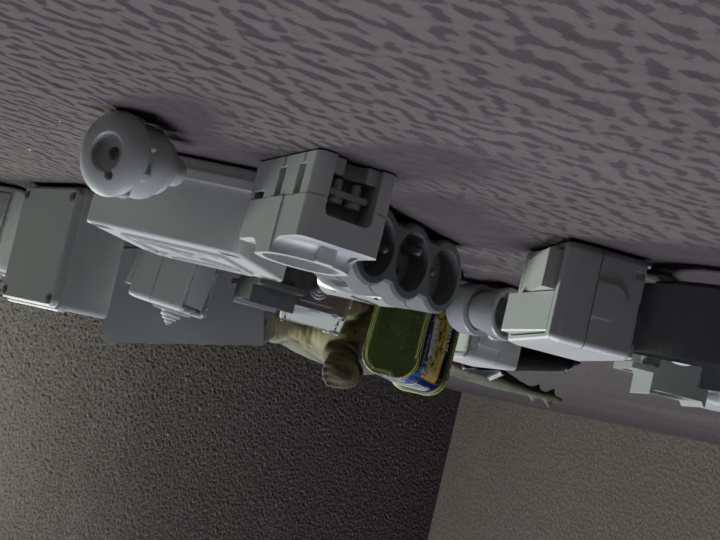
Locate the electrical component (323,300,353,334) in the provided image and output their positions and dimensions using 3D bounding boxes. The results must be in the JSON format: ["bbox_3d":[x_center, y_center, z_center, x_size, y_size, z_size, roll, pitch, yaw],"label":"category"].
[{"bbox_3d":[-0.025,0.035,1.098,0.035,0.061,0.035,14,173,2],"label":"electrical component"}]

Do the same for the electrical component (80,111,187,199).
[{"bbox_3d":[-0.123,-0.061,0.608,0.048,0.048,0.062,10,179,27],"label":"electrical component"}]

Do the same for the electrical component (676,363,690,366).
[{"bbox_3d":[0.229,0.043,0.760,0.040,0.040,0.046,11,166,25],"label":"electrical component"}]

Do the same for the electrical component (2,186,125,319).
[{"bbox_3d":[-0.263,-0.017,0.964,0.056,0.108,0.109,17,173,-41],"label":"electrical component"}]

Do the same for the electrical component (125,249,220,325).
[{"bbox_3d":[-0.162,0.000,0.945,0.061,0.096,0.062,17,174,13],"label":"electrical component"}]

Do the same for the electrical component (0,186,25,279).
[{"bbox_3d":[-0.358,-0.034,1.060,0.062,0.096,0.061,10,171,26],"label":"electrical component"}]

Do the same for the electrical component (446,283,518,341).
[{"bbox_3d":[0.106,0.035,0.905,0.045,0.045,0.055,20,172,-39],"label":"electrical component"}]

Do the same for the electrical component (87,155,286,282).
[{"bbox_3d":[-0.107,-0.036,0.717,0.109,0.056,0.109,12,173,13],"label":"electrical component"}]

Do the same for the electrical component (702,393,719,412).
[{"bbox_3d":[0.335,0.098,0.922,0.095,0.053,0.059,12,173,17],"label":"electrical component"}]

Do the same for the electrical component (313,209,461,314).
[{"bbox_3d":[0.004,-0.010,0.722,0.074,0.052,0.138,9,172,35],"label":"electrical component"}]

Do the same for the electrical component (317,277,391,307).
[{"bbox_3d":[0.000,0.000,0.844,0.077,0.043,0.079,10,172,32],"label":"electrical component"}]

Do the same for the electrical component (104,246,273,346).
[{"bbox_3d":[-0.159,0.023,1.014,0.150,0.089,0.062,1,-178,4],"label":"electrical component"}]

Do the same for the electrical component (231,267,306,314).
[{"bbox_3d":[-0.077,0.002,0.932,0.042,0.063,0.081,18,171,-24],"label":"electrical component"}]

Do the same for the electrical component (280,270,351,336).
[{"bbox_3d":[-0.039,0.019,1.025,0.062,0.061,0.096,15,166,-2],"label":"electrical component"}]

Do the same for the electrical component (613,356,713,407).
[{"bbox_3d":[0.246,0.071,0.840,0.081,0.063,0.042,15,174,-6],"label":"electrical component"}]

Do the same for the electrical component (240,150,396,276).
[{"bbox_3d":[-0.027,-0.030,0.607,0.050,0.055,0.089,17,172,-27],"label":"electrical component"}]

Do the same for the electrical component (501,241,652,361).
[{"bbox_3d":[0.130,0.021,0.675,0.061,0.061,0.096,15,173,-8],"label":"electrical component"}]

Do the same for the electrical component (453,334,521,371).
[{"bbox_3d":[0.117,0.058,0.999,0.061,0.061,0.096,16,173,-19],"label":"electrical component"}]
